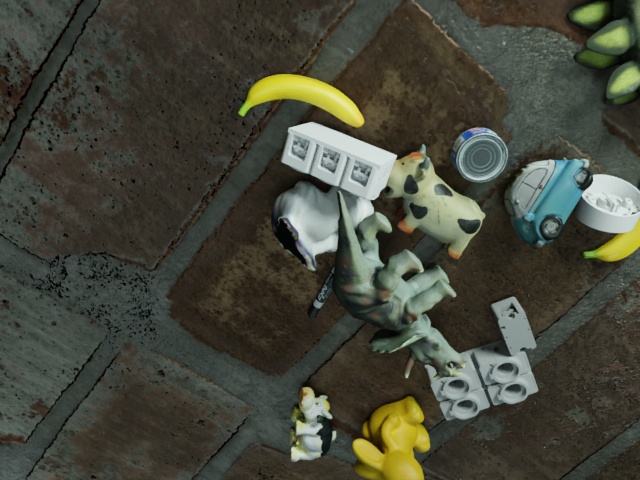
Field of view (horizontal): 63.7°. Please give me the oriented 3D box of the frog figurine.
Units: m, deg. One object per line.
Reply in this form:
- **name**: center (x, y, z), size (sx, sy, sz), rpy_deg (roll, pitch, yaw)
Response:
- **frog figurine**: center (0.003, -0.043, 0.859), size (0.161, 0.122, 0.136), rpy_deg (-41, 106, -22)
